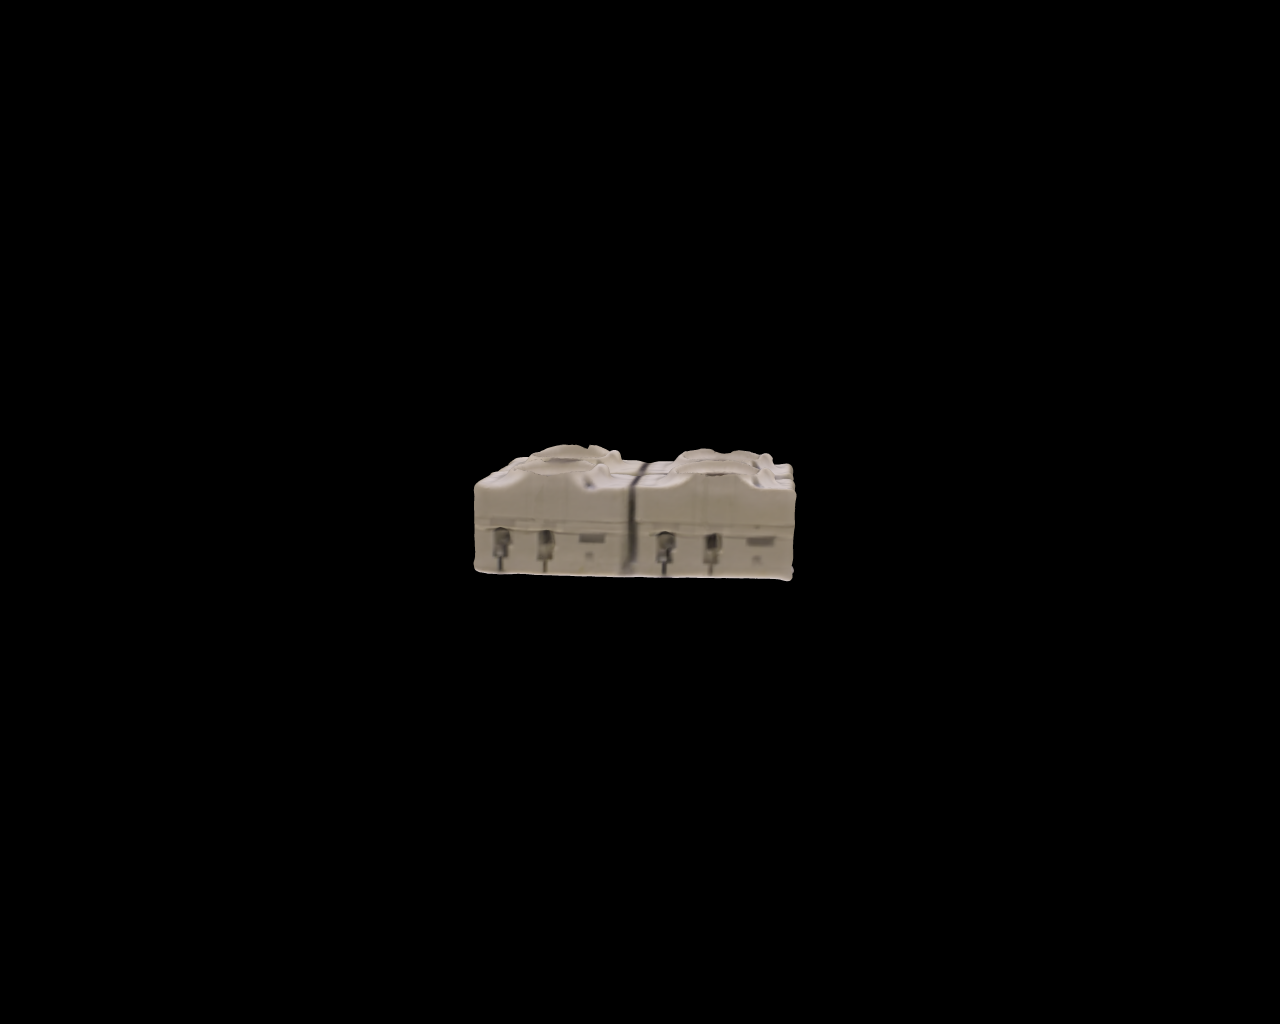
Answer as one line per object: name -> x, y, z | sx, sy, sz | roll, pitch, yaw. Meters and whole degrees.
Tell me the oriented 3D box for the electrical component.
electrical component -> 0.001, -0.003, 0.650 | 0.186, 0.060, 0.105 | 1, 12, 7
